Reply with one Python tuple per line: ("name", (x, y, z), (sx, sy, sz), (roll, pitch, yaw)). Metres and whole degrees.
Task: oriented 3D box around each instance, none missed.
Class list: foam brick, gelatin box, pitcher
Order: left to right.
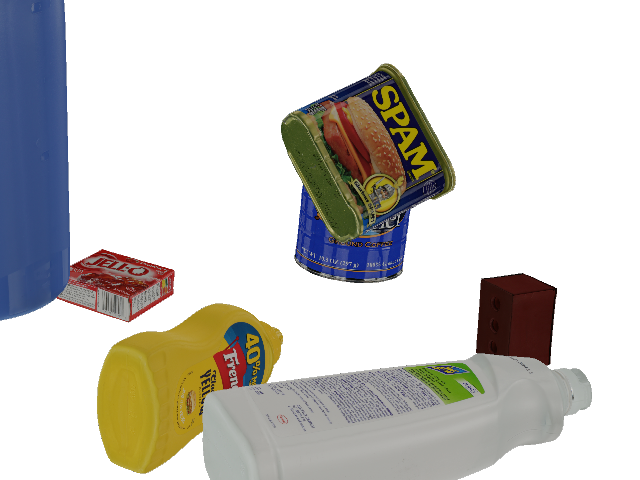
("pitcher", (-0.228, -0.071, 0.670), (0.149, 0.243, 0.145), (-4, 26, -11))
("gelatin box", (-0.196, 0.041, 1.015), (0.089, 0.030, 0.073), (15, 25, 24))
("foam brick", (0.182, 0.076, 0.999), (0.051, 0.078, 0.053), (-7, 18, -27))

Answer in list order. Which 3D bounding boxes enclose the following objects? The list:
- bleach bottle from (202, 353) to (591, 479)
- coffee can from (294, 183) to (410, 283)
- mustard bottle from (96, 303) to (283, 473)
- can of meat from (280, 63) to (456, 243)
("bleach bottle", (0.060, 0.115, 0.656), (0.250, 0.068, 0.103), (-7, 23, -22))
("coffee can", (0.033, -0.045, 0.970), (0.103, 0.140, 0.103), (5, 19, -2))
("mustard bottle", (-0.088, 0.100, 0.820), (0.058, 0.096, 0.191), (11, 17, 29))
("can of meat", (0.031, -0.060, 0.744), (0.083, 0.102, 0.058), (-28, -1, -22))
